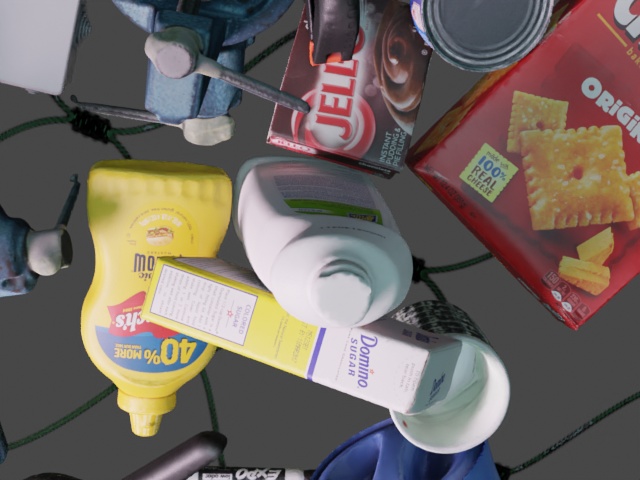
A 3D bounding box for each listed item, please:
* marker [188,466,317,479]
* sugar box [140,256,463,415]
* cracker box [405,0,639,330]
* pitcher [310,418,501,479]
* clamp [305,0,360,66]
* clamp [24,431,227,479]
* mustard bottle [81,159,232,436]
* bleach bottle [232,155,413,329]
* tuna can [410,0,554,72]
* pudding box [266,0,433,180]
[{"bbox_3d":[-0.044,0.178,0.790,0.121,0.020,0.020,2,103,-3],"label":"marker"},{"bbox_3d":[-0.009,0.056,0.649,0.176,0.093,0.048,20,95,19],"label":"sugar box"},{"bbox_3d":[0.188,-0.070,0.717,0.214,0.072,0.164,-44,101,6],"label":"cracker box"},{"bbox_3d":[0.088,0.258,0.755,0.149,0.145,0.243,-24,106,-1],"label":"pitcher"},{"bbox_3d":[0.007,-0.172,0.613,0.039,0.120,0.171,-6,123,0],"label":"clamp"},{"bbox_3d":[-0.156,0.221,0.781,0.210,0.036,0.164,-7,113,6],"label":"clamp"},{"bbox_3d":[-0.115,0.043,0.735,0.096,0.058,0.192,2,103,-14],"label":"mustard bottle"},{"bbox_3d":[-0.004,0.001,0.632,0.102,0.251,0.068,3,102,-4],"label":"bleach bottle"},{"bbox_3d":[0.100,-0.151,0.668,0.086,0.034,0.086,-4,114,-9],"label":"tuna can"},{"bbox_3d":[0.022,-0.106,0.703,0.090,0.039,0.113,15,81,-6],"label":"pudding box"}]
